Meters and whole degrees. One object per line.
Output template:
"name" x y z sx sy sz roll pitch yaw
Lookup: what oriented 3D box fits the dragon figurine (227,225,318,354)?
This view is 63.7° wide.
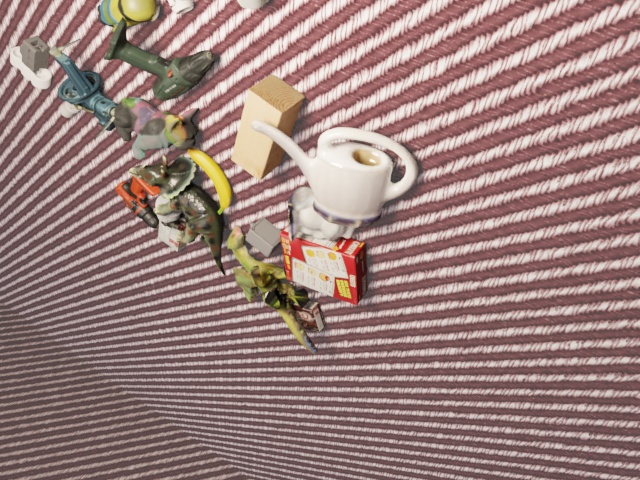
"dragon figurine" -0.156 0.146 1.486 0.242 0.124 0.406 1 117 56

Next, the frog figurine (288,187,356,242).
"frog figurine" 0.004 -0.061 1.210 0.159 0.125 0.134 -2 121 -5

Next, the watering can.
"watering can" 0.025 -0.141 1.076 0.348 0.106 0.219 12 131 6
